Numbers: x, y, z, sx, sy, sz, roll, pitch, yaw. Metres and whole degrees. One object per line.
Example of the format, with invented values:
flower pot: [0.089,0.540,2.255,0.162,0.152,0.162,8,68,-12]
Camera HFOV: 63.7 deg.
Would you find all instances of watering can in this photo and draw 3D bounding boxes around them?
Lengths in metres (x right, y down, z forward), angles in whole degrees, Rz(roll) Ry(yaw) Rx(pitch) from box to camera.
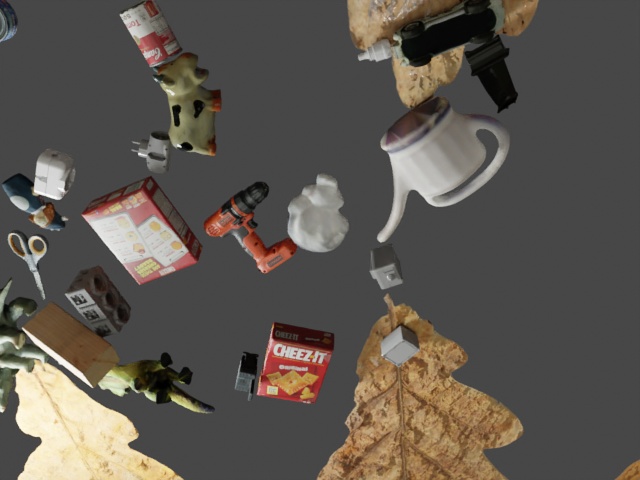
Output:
watering can: [0.205,-0.143,1.036,0.344,0.106,0.222,-36,114,21]

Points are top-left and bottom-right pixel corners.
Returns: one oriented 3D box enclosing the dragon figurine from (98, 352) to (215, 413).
dragon figurine: [-0.492,0.395,1.417,0.242,0.125,0.402,-8,136,28]

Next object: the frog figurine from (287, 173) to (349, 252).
frog figurine: [0.003,-0.055,1.092,0.137,0.125,0.156,34,132,3]
